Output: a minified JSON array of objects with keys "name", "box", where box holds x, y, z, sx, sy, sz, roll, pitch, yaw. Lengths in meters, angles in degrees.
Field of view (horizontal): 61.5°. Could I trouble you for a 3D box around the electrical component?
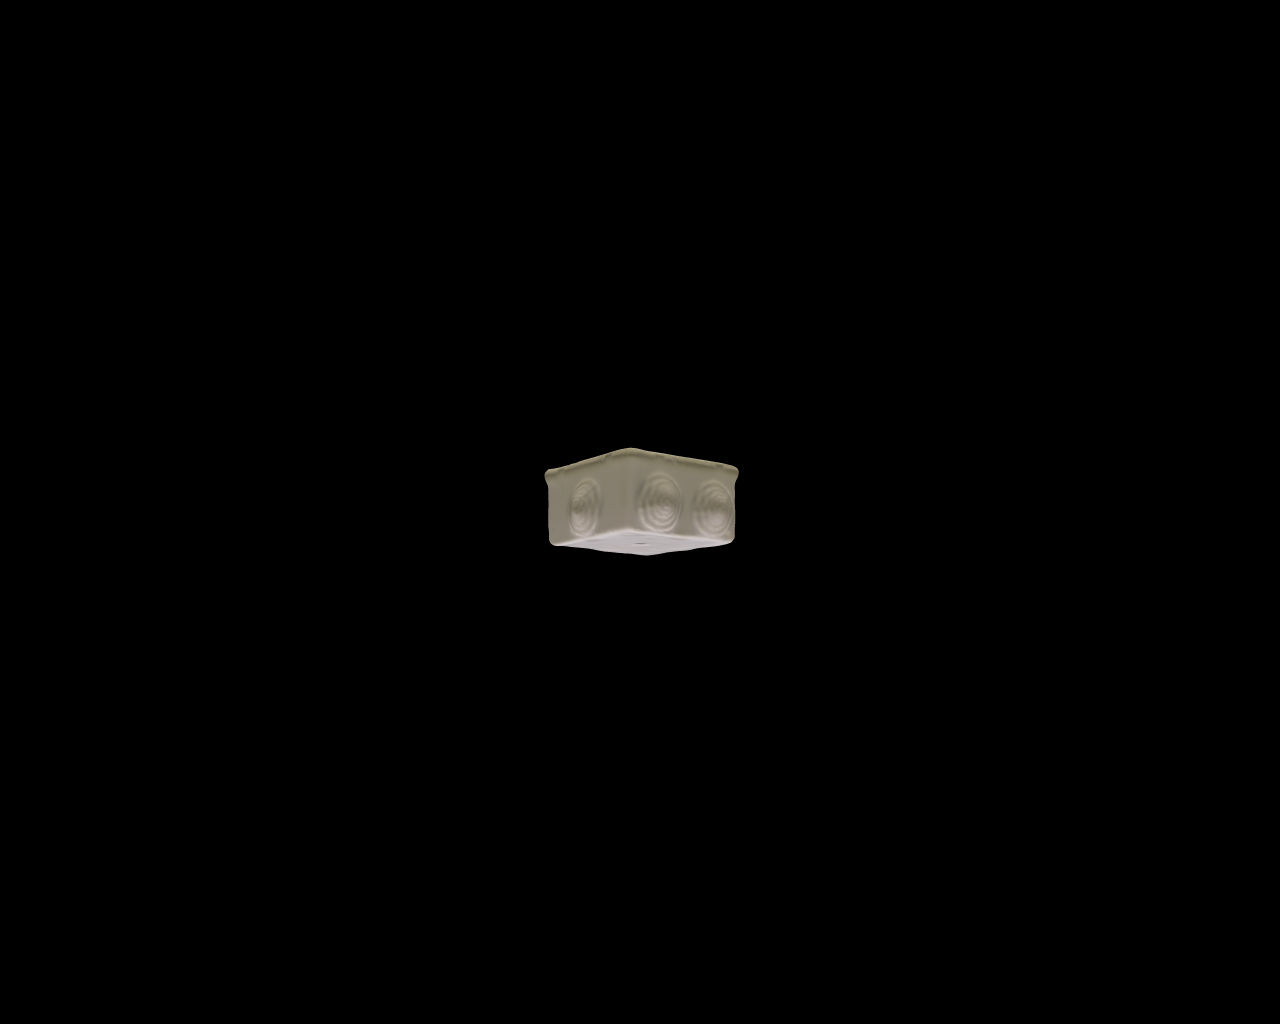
[{"name":"electrical component","box":[0.001,-0.003,0.650,0.100,0.048,0.099,8,-13,-39]}]
